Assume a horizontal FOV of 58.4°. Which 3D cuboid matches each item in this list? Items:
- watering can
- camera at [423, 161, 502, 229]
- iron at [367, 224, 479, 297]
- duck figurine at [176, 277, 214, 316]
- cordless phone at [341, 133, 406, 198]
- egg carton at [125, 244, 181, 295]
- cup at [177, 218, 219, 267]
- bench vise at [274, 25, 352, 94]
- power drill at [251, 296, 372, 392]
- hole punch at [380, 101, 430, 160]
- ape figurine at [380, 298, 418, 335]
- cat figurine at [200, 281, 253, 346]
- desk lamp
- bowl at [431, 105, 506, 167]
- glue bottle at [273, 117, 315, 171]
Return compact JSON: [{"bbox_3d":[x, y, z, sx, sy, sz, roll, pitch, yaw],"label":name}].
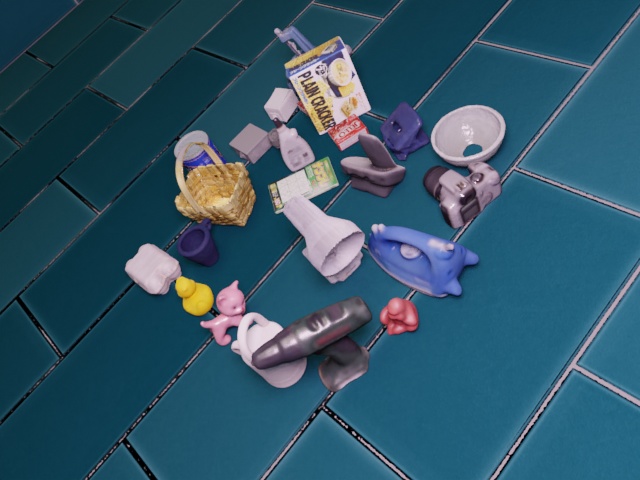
[{"bbox_3d":[-0.100,0.211,1.138,0.172,0.195,0.101,-21,51,11],"label":"watering can"},{"bbox_3d":[0.298,-0.122,1.248,0.143,0.101,0.136,-39,50,-4],"label":"camera"},{"bbox_3d":[0.184,0.017,1.177,0.257,0.142,0.119,19,67,34],"label":"iron"},{"bbox_3d":[-0.308,0.127,1.367,0.077,0.086,0.104,-42,50,-7],"label":"duck figurine"},{"bbox_3d":[0.108,-0.196,1.335,0.147,0.186,0.094,16,65,33],"label":"cordless phone"},{"bbox_3d":[-0.430,0.075,1.474,0.149,0.070,0.107,26,71,36],"label":"egg carton"},{"bbox_3d":[-0.290,0.012,1.435,0.091,0.095,0.118,9,61,30],"label":"cup"},{"bbox_3d":[-0.025,-0.530,1.614,0.207,0.220,0.121,-28,50,5],"label":"bench vise"},{"bbox_3d":[0.007,0.206,1.081,0.229,0.209,0.075,-35,49,-1],"label":"power drill"},{"bbox_3d":[0.202,-0.268,1.405,0.101,0.091,0.108,-31,49,2],"label":"hole punch"},{"bbox_3d":[0.156,0.145,1.131,0.077,0.092,0.076,28,72,37],"label":"ape figurine"},{"bbox_3d":[-0.210,0.158,1.278,0.128,0.118,0.067,-42,50,-7],"label":"cat figurine"},{"bbox_3d":[0.011,0.004,1.220,0.118,0.214,0.202,-42,50,-7],"label":"desk lamp"},{"bbox_3d":[0.344,-0.226,1.318,0.167,0.075,0.167,-13,53,17],"label":"bowl"},{"bbox_3d":[-0.078,-0.253,1.472,0.078,0.174,0.037,-26,50,7],"label":"glue bottle"}]
